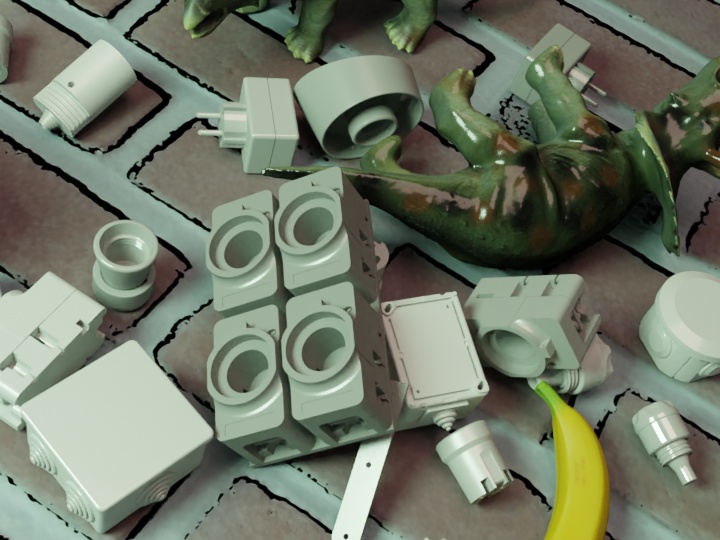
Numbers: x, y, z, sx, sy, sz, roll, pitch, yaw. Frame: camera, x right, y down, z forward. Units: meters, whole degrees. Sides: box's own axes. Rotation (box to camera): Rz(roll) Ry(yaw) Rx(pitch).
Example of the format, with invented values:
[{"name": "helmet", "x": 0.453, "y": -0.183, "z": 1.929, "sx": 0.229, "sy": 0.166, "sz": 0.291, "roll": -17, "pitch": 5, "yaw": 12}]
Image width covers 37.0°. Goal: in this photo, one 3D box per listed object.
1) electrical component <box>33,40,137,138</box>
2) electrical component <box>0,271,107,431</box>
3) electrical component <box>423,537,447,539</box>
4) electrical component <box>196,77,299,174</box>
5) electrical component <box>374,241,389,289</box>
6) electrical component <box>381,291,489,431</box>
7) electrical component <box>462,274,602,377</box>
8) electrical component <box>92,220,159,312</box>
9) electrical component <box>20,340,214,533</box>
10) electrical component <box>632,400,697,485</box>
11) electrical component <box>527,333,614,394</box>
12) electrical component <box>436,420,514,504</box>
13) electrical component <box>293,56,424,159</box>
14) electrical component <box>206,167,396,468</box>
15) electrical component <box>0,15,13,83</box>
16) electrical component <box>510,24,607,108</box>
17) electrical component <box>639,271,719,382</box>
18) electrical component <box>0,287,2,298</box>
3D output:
[{"name": "electrical component", "x": -0.222, "y": -0.140, "z": 0.855, "sx": 0.043, "sy": 0.043, "sz": 0.081, "roll": 40, "pitch": 73, "yaw": 14}, {"name": "electrical component", "x": -0.221, "y": 0.051, "z": 0.717, "sx": 0.056, "sy": 0.050, "sz": 0.089, "roll": 32, "pitch": 53, "yaw": 8}, {"name": "electrical component", "x": 0.040, "y": 0.207, "z": 0.647, "sx": 0.061, "sy": 0.096, "sz": 0.062, "roll": 43, "pitch": 55, "yaw": 17}, {"name": "electrical component", "x": -0.094, "y": -0.117, "z": 0.873, "sx": 0.077, "sy": 0.047, "sz": 0.065, "roll": 0, "pitch": 56, "yaw": -15}, {"name": "electrical component", "x": 0.000, "y": 0.000, "z": 0.815, "sx": 0.040, "sy": 0.046, "sz": 0.040, "roll": 7, "pitch": 54, "yaw": -10}, {"name": "electrical component", "x": 0.047, "y": 0.073, "z": 0.771, "sx": 0.062, "sy": 0.061, "sz": 0.096, "roll": -8, "pitch": 65, "yaw": -18}, {"name": "electrical component", "x": 0.121, "y": 0.041, "z": 0.789, "sx": 0.055, "sy": 0.089, "sz": 0.050, "roll": -53, "pitch": 125, "yaw": -36}, {"name": "electrical component", "x": -0.168, "y": -0.002, "z": 0.766, "sx": 0.045, "sy": 0.055, "sz": 0.045, "roll": 7, "pitch": 54, "yaw": -10}, {"name": "electrical component", "x": -0.157, "y": 0.108, "z": 0.694, "sx": 0.100, "sy": 0.048, "sz": 0.099, "roll": -33, "pitch": 69, "yaw": -32}, {"name": "electrical component", "x": 0.229, "y": 0.129, "z": 0.793, "sx": 0.035, "sy": 0.035, "sz": 0.061, "roll": -13, "pitch": 62, "yaw": -23}, {"name": "electrical component", "x": 0.155, "y": 0.073, "z": 0.807, "sx": 0.062, "sy": 0.043, "sz": 0.043, "roll": -17, "pitch": 61, "yaw": -24}, {"name": "electrical component", "x": 0.081, "y": 0.134, "z": 0.747, "sx": 0.040, "sy": 0.040, "sz": 0.046, "roll": -19, "pitch": 68, "yaw": -26}, {"name": "electrical component", "x": 0.001, "y": -0.138, "z": 0.885, "sx": 0.099, "sy": 0.099, "sz": 0.064, "roll": -12, "pitch": 66, "yaw": -23}, {"name": "electrical component", "x": -0.045, "y": 0.028, "z": 0.740, "sx": 0.105, "sy": 0.060, "sz": 0.186, "roll": -17, "pitch": 56, "yaw": 17}, {"name": "electrical component", "x": -0.301, "y": -0.178, "z": 0.866, "sx": 0.040, "sy": 0.040, "sz": 0.046, "roll": 0, "pitch": 62, "yaw": -15}, {"name": "electrical component", "x": 0.191, "y": -0.176, "z": 0.992, "sx": 0.077, "sy": 0.047, "sz": 0.065, "roll": 36, "pitch": 54, "yaw": 11}, {"name": "electrical component", "x": 0.266, "y": 0.045, "z": 0.852, "sx": 0.080, "sy": 0.051, "sz": 0.080, "roll": 7, "pitch": 54, "yaw": -10}, {"name": "electrical component", "x": -0.275, "y": 0.022, "z": 0.728, "sx": 0.062, "sy": 0.043, "sz": 0.043, "roll": -12, "pitch": 59, "yaw": -20}]
